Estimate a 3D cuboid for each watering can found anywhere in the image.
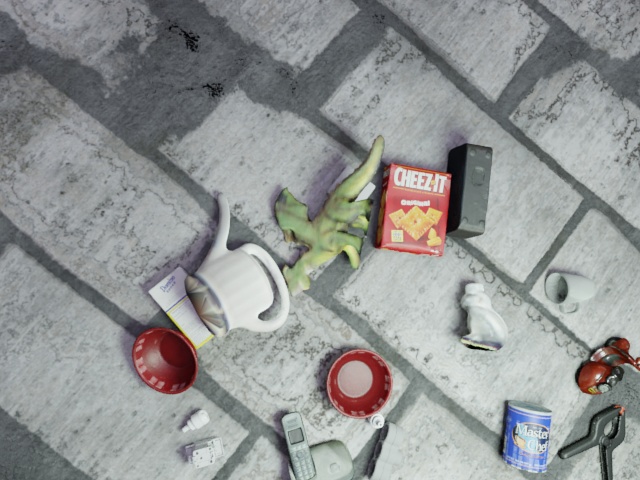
[{"bbox_3d":[-0.212,0.070,1.182,0.227,0.102,0.349,-29,84,-36],"label":"watering can"}]

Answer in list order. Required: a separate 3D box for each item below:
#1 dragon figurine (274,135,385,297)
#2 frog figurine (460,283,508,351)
[{"bbox_3d":[0.004,-0.061,1.220,0.243,0.122,0.410,12,92,11],"label":"dragon figurine"},{"bbox_3d":[0.407,0.189,1.276,0.136,0.122,0.161,27,70,-39],"label":"frog figurine"}]
